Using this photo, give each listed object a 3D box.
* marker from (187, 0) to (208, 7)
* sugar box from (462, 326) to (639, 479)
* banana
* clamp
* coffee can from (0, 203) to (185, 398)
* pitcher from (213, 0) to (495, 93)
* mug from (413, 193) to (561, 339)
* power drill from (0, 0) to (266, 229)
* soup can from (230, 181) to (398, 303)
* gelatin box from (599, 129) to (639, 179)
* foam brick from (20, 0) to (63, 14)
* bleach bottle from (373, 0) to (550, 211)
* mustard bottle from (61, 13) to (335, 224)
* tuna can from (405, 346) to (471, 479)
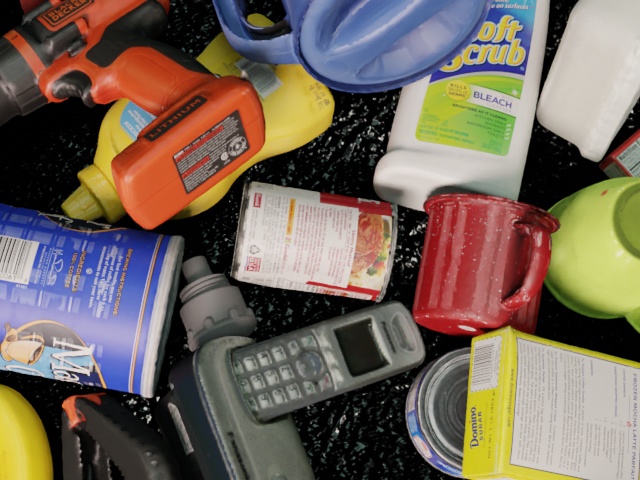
[{"bbox_3d":[-0.096,-0.229,0.789,0.020,0.020,0.121,-6,75,-9],"label":"marker"},{"bbox_3d":[0.177,0.121,0.686,0.176,0.048,0.093,17,69,-25],"label":"sugar box"},{"bbox_3d":[-0.200,0.175,0.654,0.069,0.037,0.198,1,74,0],"label":"banana"},{"bbox_3d":[-0.097,0.180,0.628,0.036,0.165,0.210,4,59,-51],"label":"clamp"},{"bbox_3d":[-0.163,0.035,0.663,0.140,0.103,0.103,11,73,-4],"label":"coffee can"},{"bbox_3d":[0.005,-0.226,0.725,0.149,0.145,0.243,7,50,-37],"label":"pitcher"},{"bbox_3d":[0.113,0.020,0.699,0.093,0.117,0.081,17,77,-23],"label":"mug"},{"bbox_3d":[-0.139,-0.087,0.671,0.184,0.057,0.188,-39,55,-15],"label":"power drill"},{"bbox_3d":[-0.005,0.001,0.712,0.102,0.068,0.068,9,73,-4],"label":"soup can"},{"bbox_3d":[0.261,-0.047,0.779,0.073,0.030,0.089,-39,82,-14],"label":"gelatin box"},{"bbox_3d":[-0.192,-0.200,0.752,0.051,0.053,0.078,-14,75,-11],"label":"foam brick"},{"bbox_3d":[0.111,-0.142,0.771,0.102,0.068,0.250,13,70,-1],"label":"bleach bottle"},{"bbox_3d":[-0.090,-0.069,0.724,0.191,0.058,0.096,-36,77,-15],"label":"mustard bottle"},{"bbox_3d":[0.102,0.114,0.710,0.086,0.034,0.086,2,74,-7],"label":"tuna can"}]
